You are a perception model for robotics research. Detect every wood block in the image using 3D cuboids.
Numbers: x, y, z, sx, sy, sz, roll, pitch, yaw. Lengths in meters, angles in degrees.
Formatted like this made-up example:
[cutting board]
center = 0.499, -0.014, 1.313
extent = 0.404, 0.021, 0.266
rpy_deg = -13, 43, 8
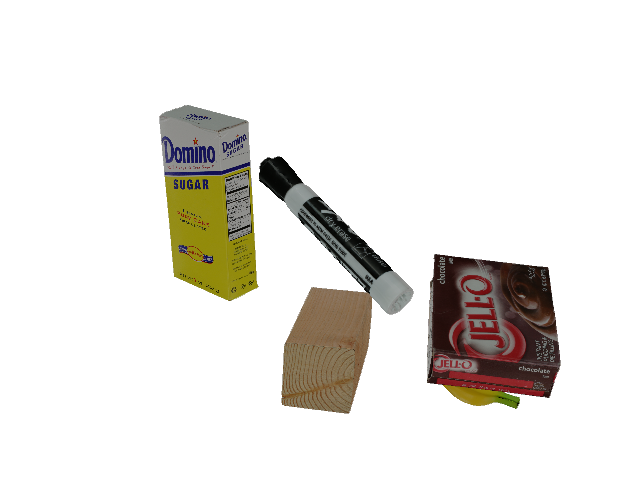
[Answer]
[wood block]
center = 0.012, 0.141, 1.424
extent = 0.091, 0.090, 0.206
rpy_deg = 6, 18, 7

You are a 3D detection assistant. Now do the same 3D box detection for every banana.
[banana]
center = 0.150, 0.123, 1.157
extent = 0.069, 0.037, 0.198
rpy_deg = 10, 27, -17

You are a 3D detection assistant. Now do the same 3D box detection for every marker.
[marker]
center = 0.005, -0.006, 0.590
extent = 0.121, 0.020, 0.020
rpy_deg = 46, 26, 28

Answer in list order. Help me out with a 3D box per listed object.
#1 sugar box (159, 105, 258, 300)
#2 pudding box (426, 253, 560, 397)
[sugar box]
center = -0.110, -0.037, 1.048
extent = 0.093, 0.176, 0.048
rpy_deg = 19, 33, 41
[pudding box]
center = 0.125, 0.061, 0.789
extent = 0.090, 0.039, 0.113
rpy_deg = 7, 36, 1
